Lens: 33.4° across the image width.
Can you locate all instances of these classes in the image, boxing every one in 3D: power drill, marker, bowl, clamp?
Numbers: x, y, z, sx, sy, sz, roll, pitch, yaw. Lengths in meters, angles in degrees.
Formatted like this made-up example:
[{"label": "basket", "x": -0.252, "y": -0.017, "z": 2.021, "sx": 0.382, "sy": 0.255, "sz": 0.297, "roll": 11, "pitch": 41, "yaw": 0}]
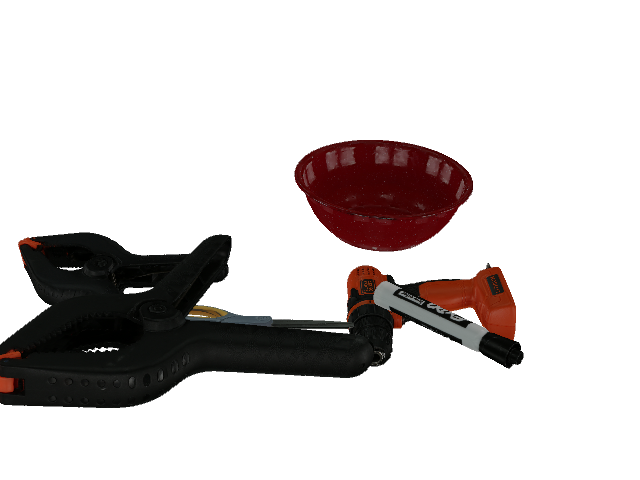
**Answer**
[{"label": "power drill", "x": 0.123, "y": 0.082, "z": 1.213, "sx": 0.187, "sy": 0.057, "sz": 0.184, "roll": -1, "pitch": 28, "yaw": -1}, {"label": "marker", "x": 0.088, "y": 0.058, "z": 0.741, "sx": 0.121, "sy": 0.020, "sz": 0.020, "roll": 25, "pitch": 16, "yaw": 37}, {"label": "bowl", "x": 0.056, "y": -0.035, "z": 0.972, "sx": 0.162, "sy": 0.055, "sz": 0.162, "roll": 2, "pitch": 28, "yaw": -1}, {"label": "clamp", "x": -0.162, "y": 0.027, "z": 0.859, "sx": 0.172, "sy": 0.039, "sz": 0.120, "roll": 25, "pitch": 39, "yaw": 26}, {"label": "clamp", "x": -0.096, "y": 0.050, "z": 0.625, "sx": 0.209, "sy": 0.036, "sz": 0.165, "roll": -10, "pitch": 29, "yaw": -30}]

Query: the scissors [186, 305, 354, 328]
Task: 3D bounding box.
[{"label": "scissors", "x": -0.071, "y": 0.092, "z": 1.096, "sx": 0.202, "sy": 0.016, "sz": 0.096, "roll": 6, "pitch": 18, "yaw": 9}]
